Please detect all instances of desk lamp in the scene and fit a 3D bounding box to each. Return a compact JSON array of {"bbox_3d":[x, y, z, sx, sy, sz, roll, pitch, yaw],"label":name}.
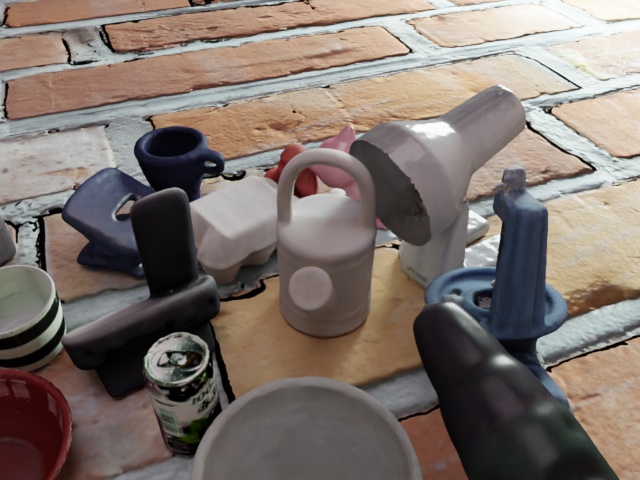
[{"bbox_3d":[0.132,-0.047,0.605,0.204,0.214,0.117,-25,47,-26],"label":"desk lamp"}]

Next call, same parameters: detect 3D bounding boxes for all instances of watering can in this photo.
[{"bbox_3d":[0.007,0.002,0.561,0.101,0.194,0.172,-8,41,-9],"label":"watering can"}]

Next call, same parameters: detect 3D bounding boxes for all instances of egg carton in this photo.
[{"bbox_3d":[-0.090,-0.016,0.677,0.151,0.069,0.107,-31,49,-31],"label":"egg carton"}]

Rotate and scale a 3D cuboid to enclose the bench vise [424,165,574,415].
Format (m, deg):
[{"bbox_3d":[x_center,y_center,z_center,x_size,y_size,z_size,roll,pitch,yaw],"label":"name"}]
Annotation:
[{"bbox_3d":[0.170,0.063,0.472,0.122,0.220,0.206,-17,43,-19],"label":"bench vise"}]

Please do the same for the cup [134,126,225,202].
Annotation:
[{"bbox_3d":[-0.172,-0.084,0.736,0.117,0.095,0.092,12,42,13],"label":"cup"}]

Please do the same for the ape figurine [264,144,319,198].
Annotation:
[{"bbox_3d":[-0.034,-0.082,0.737,0.076,0.092,0.077,-29,48,-30],"label":"ape figurine"}]

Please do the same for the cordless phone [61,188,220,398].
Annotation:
[{"bbox_3d":[-0.170,0.040,0.522,0.148,0.185,0.093,-26,47,-27],"label":"cordless phone"}]

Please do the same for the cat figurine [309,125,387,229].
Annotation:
[{"bbox_3d":[0.045,-0.084,0.721,0.127,0.118,0.067,10,42,11],"label":"cat figurine"}]

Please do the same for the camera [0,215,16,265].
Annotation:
[{"bbox_3d":[-0.449,-0.007,0.638,0.136,0.101,0.143,25,47,26],"label":"camera"}]

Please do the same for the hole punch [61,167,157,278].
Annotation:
[{"bbox_3d":[-0.227,-0.024,0.669,0.101,0.091,0.109,10,42,12],"label":"hole punch"}]

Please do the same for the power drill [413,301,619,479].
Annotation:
[{"bbox_3d":[0.117,0.177,0.347,0.076,0.208,0.229,-18,44,-20],"label":"power drill"}]

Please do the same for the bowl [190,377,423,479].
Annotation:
[{"bbox_3d":[-0.010,0.192,0.432,0.167,0.075,0.167,0,41,0],"label":"bowl"}]
